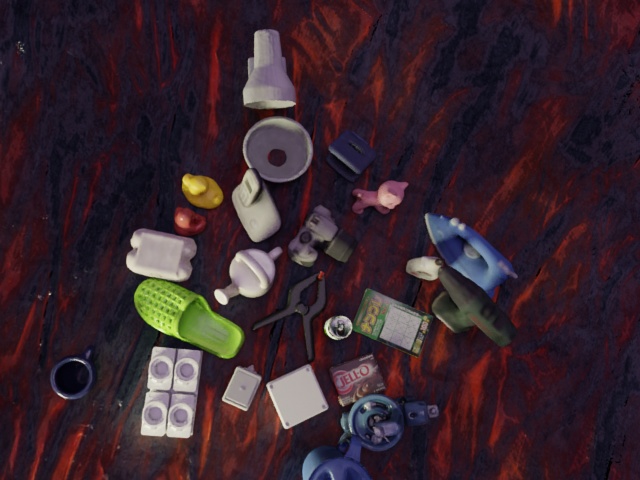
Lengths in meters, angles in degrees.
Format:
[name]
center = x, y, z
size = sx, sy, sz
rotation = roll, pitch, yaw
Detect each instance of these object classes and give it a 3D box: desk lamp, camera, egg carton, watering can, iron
[desk lamp]
center = -0.124, -0.384, 1.352
size = 0.118, 0.213, 0.203
rotation = -3, 80, -7
[camera]
center = 0.012, 0.005, 1.353
size = 0.137, 0.100, 0.143
rotation = 33, 77, 0
[egg carton]
center = -0.363, 0.036, 1.317
size = 0.150, 0.069, 0.107
rotation = 11, 78, -5
[watering can]
center = -0.154, 0.077, 1.272
size = 0.101, 0.194, 0.173
rotation = 27, 77, -1
[iron]
center = 0.362, 0.016, 1.373
size = 0.119, 0.141, 0.258
rotation = -44, 87, -12

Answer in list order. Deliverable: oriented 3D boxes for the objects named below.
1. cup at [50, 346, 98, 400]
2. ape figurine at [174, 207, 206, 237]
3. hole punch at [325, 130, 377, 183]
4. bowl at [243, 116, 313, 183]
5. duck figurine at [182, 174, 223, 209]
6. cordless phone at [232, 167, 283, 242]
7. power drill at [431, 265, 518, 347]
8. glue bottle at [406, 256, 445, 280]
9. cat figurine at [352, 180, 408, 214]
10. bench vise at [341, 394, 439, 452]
[cup]
center = -0.514, 0.282, 1.239
size = 0.091, 0.095, 0.118
rotation = 27, 77, -1
[ape figurine]
center = -0.308, -0.048, 1.328
size = 0.076, 0.092, 0.078
rotation = -40, 86, -12
[hole punch]
center = 0.078, -0.215, 1.408
size = 0.108, 0.091, 0.101
rotation = 39, 77, 2
[bowl]
center = -0.102, -0.211, 1.393
size = 0.167, 0.074, 0.167
rotation = 1, 79, -7
[duck figurine]
center = -0.278, -0.121, 1.349
size = 0.104, 0.086, 0.077
rotation = 31, 77, 0
[cordless phone]
center = -0.141, -0.082, 1.308
size = 0.094, 0.185, 0.147
rotation = -28, 84, -11
[power drill]
center = 0.332, 0.154, 1.310
size = 0.229, 0.208, 0.076
rotation = 40, 78, 2
[glue bottle]
center = 0.257, 0.060, 1.336
size = 0.078, 0.173, 0.037
rotation = 15, 78, -3
[cat figurine]
center = 0.146, -0.107, 1.382
size = 0.128, 0.117, 0.067
rotation = -2, 80, -7
[bench vise]
center = 0.157, 0.379, 1.240
size = 0.207, 0.219, 0.121
rotation = -26, 83, -11
